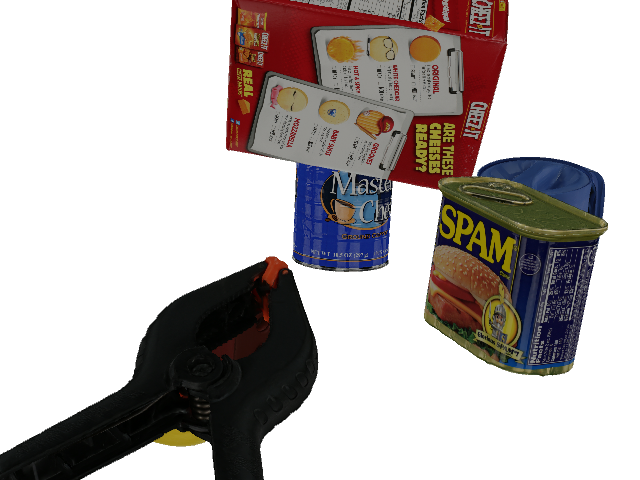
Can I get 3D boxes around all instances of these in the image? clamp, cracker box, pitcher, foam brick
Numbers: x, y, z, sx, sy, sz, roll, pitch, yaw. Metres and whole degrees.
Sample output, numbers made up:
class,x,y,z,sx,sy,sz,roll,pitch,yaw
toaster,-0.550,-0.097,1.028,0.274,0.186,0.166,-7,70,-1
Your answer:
class,x,y,z,sx,sy,sz,roll,pitch,yaw
clamp,-0.042,0.072,0.444,0.120,0.039,0.171,25,48,19
cracker box,0.033,-0.135,0.880,0.213,0.072,0.164,10,-42,2
pitcher,0.265,0.025,1.302,0.149,0.243,0.145,3,24,14
foam brick,-0.057,0.079,0.819,0.052,0.078,0.051,-5,14,-34

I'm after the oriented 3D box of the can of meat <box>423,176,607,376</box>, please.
class,x,y,z,sx,sy,sz,roll,pitch,yaw
can of meat,0.103,0.018,0.592,0.057,0.084,0.102,-3,20,-28

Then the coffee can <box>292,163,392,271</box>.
class,x,y,z,sx,sy,sz,roll,pitch,yaw
coffee can,0.024,-0.048,1.108,0.103,0.140,0.103,2,13,-1

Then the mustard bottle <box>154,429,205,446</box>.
class,x,y,z,sx,sy,sz,roll,pitch,yaw
mustard bottle,-0.134,0.142,1.120,0.096,0.058,0.191,9,23,10
